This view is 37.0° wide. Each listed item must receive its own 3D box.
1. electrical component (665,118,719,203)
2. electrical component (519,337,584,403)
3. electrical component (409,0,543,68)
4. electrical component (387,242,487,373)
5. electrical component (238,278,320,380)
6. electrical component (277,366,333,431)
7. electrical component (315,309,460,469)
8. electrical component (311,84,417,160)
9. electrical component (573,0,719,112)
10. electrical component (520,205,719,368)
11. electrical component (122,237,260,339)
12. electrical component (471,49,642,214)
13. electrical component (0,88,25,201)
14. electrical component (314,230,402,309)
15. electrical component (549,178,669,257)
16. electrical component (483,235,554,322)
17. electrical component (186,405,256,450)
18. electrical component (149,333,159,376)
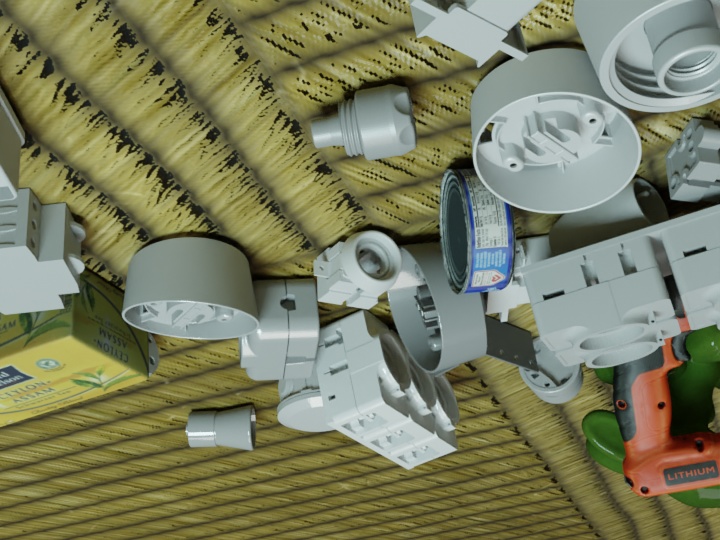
[{"bbox_3d":[0.243,-0.071,0.726,0.055,0.048,0.066,7,149,-8],"label":"electrical component"},{"bbox_3d":[0.178,0.093,0.991,0.055,0.055,0.047,-14,153,14],"label":"electrical component"},{"bbox_3d":[0.063,-0.147,0.560,0.081,0.042,0.064,17,141,-36],"label":"electrical component"},{"bbox_3d":[0.058,0.026,0.809,0.064,0.099,0.099,-12,151,-3],"label":"electrical component"},{"bbox_3d":[-0.067,0.049,0.864,0.059,0.053,0.095,-2,150,-9],"label":"electrical component"},{"bbox_3d":[-0.037,0.113,0.985,0.080,0.051,0.080,-5,150,-3],"label":"electrical component"},{"bbox_3d":[0.027,0.105,0.941,0.062,0.089,0.150,-25,146,19],"label":"electrical component"},{"bbox_3d":[0.002,-0.087,0.651,0.062,0.043,0.043,-9,150,7],"label":"electrical component"},{"bbox_3d":[0.177,-0.131,0.591,0.108,0.060,0.108,-5,150,-3],"label":"electrical component"},{"bbox_3d":[0.220,0.013,0.759,0.186,0.060,0.105,-18,158,15],"label":"electrical component"},{"bbox_3d":[-0.125,0.021,0.792,0.099,0.064,0.099,-5,150,-3],"label":"electrical component"},{"bbox_3d":[0.116,-0.085,0.656,0.099,0.064,0.099,-5,151,-3],"label":"electrical component"},{"bbox_3d":[-0.256,-0.083,0.594,0.109,0.056,0.108,-7,150,0],"label":"electrical component"},{"bbox_3d":[0.000,0.000,0.802,0.066,0.048,0.055,10,154,-26],"label":"electrical component"},{"bbox_3d":[0.195,-0.025,0.797,0.079,0.043,0.077,20,141,-38],"label":"electrical component"},{"bbox_3d":[0.122,0.002,0.832,0.064,0.042,0.081,-10,151,-1],"label":"electrical component"},{"bbox_3d":[-0.136,0.155,1.049,0.065,0.044,0.044,-2,150,1],"label":"electrical component"},{"bbox_3d":[-0.201,0.074,0.890,0.055,0.045,0.045,-19,148,20],"label":"electrical component"}]
